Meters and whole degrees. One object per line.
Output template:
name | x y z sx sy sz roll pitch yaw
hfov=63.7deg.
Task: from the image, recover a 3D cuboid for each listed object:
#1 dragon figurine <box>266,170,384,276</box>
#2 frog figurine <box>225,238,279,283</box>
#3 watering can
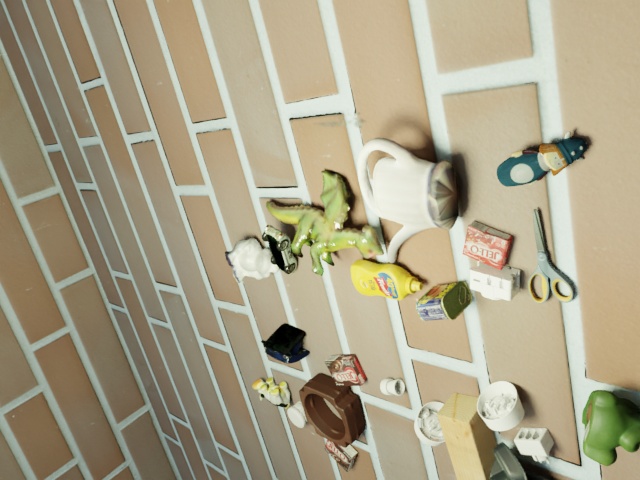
dragon figurine | 0.004 -0.067 1.334 0.416 0.122 0.238 44 120 31
frog figurine | -0.198 0.058 1.613 0.159 0.124 0.136 -12 98 11
watering can | 0.197 -0.069 1.118 0.225 0.106 0.340 11 136 38
